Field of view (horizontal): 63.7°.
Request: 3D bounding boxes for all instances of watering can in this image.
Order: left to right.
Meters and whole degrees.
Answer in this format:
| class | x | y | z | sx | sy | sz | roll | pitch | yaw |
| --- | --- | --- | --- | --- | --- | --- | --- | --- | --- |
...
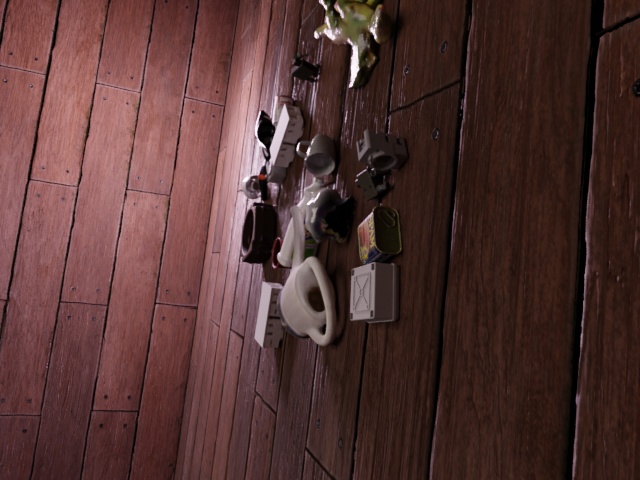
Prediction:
| class | x | y | z | sx | sy | sz | roll | pitch | yaw |
| --- | --- | --- | --- | --- | --- | --- | --- | --- | --- |
| watering can | -0.040 | 0.106 | 1.296 | 0.220 | 0.104 | 0.354 | -53 | 49 | 52 |

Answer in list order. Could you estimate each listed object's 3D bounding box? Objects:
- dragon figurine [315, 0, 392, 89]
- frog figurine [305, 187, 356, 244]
| class | x | y | z | sx | sy | sz | roll | pitch | yaw |
| --- | --- | --- | --- | --- | --- | --- | --- | --- | --- |
| dragon figurine | 0.074 | -0.500 | 1.295 | 0.408 | 0.122 | 0.244 | 168 | 101 | -70 |
| frog figurine | 0.004 | -0.064 | 1.271 | 0.160 | 0.123 | 0.135 | 23 | 123 | 57 |
